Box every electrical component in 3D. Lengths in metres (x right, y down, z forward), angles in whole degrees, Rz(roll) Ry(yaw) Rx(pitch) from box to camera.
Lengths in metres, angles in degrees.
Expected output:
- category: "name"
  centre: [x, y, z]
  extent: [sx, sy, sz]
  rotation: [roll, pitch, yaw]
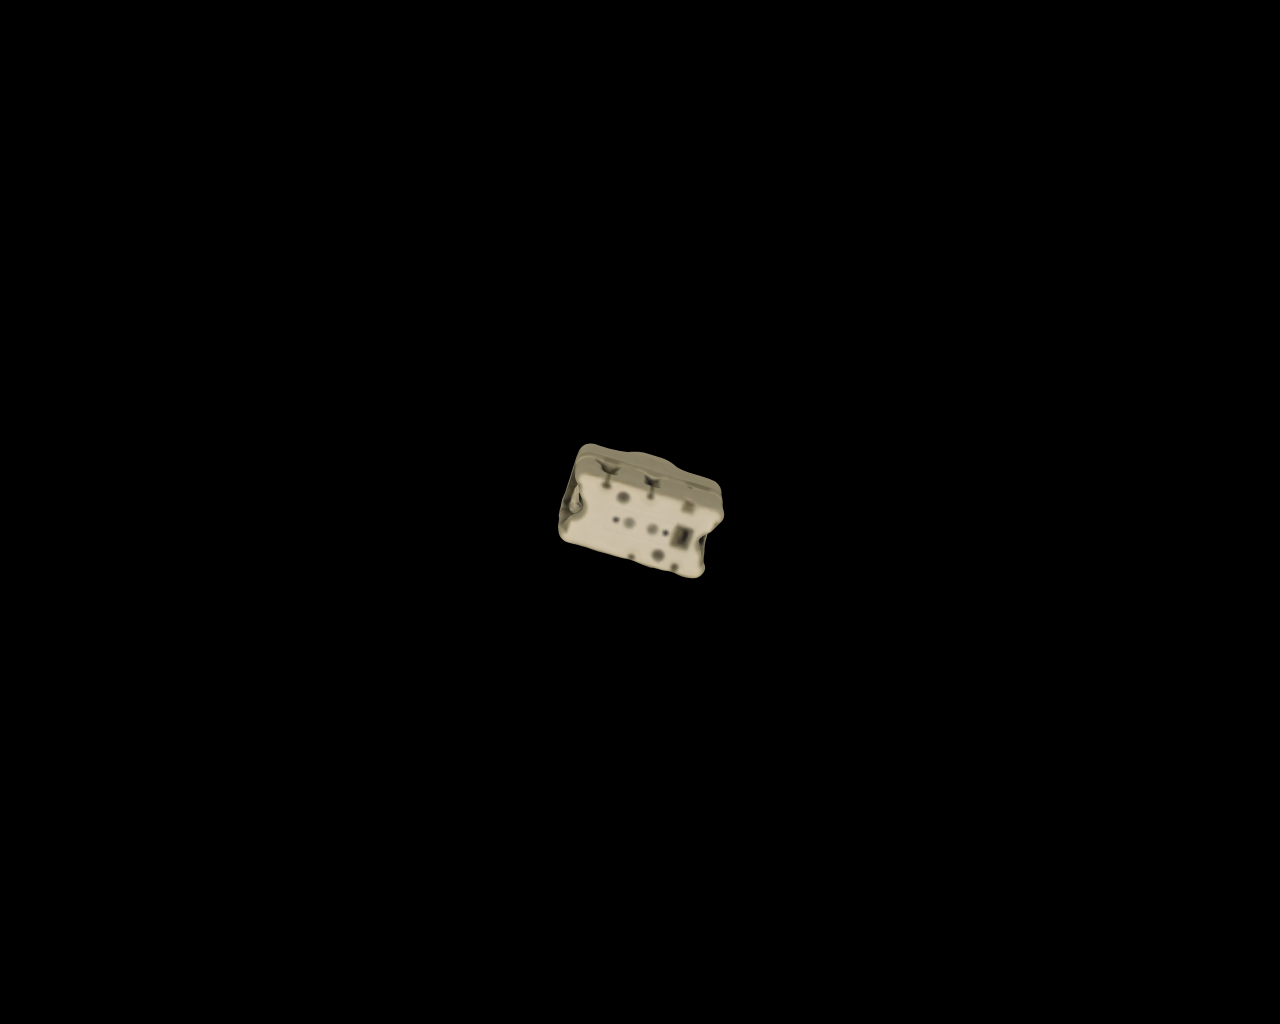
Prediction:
- category: "electrical component"
  centre: [0.001, -0.003, 0.650]
  extent: [0.089, 0.050, 0.056]
  rotation: [17, 22, -7]
